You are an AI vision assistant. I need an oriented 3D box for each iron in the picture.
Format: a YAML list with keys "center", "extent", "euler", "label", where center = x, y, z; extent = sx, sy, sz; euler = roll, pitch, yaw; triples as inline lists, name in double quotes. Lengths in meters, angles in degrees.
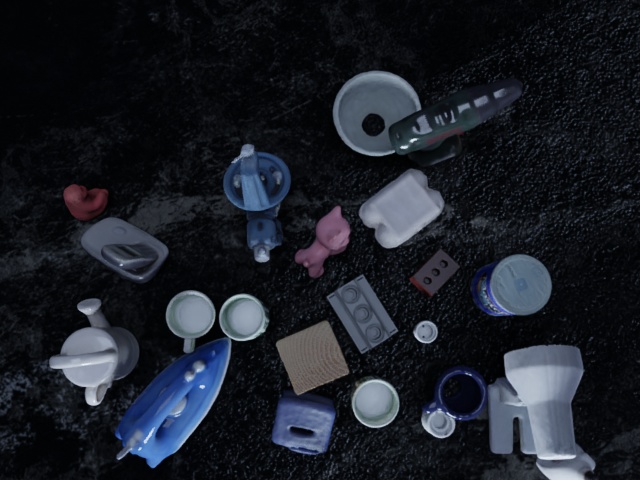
- center: [-0.252, 0.273, 0.999]
  extent: [0.118, 0.141, 0.258]
  euler: [38, 84, 5]
  label: "iron"

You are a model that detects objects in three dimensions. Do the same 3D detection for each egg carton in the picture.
- center: [0.155, -0.058, 1.081]
  extent: [0.150, 0.069, 0.107]
  euler: [-38, 84, -5]
  label: "egg carton"

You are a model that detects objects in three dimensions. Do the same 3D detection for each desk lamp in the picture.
- center: [0.363, 0.275, 0.962]
  extent: [0.118, 0.213, 0.203]
  euler: [0, 82, 0]
  label: "desk lamp"

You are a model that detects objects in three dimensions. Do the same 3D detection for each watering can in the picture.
- center: [-0.393, 0.192, 0.984]
  extent: [0.101, 0.194, 0.173]
  euler: [-24, 82, -3]
  label: "watering can"

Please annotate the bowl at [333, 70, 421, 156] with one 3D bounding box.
- center: [0.107, -0.234, 1.104]
  extent: [0.167, 0.075, 0.167]
  euler: [0, 82, 0]
  label: "bowl"

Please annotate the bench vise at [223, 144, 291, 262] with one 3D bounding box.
- center: [-0.099, -0.075, 1.008]
  extent: [0.121, 0.220, 0.207]
  euler: [-22, 82, -3]
  label: "bench vise"

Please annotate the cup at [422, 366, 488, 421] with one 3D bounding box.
- center: [0.231, 0.275, 1.022]
  extent: [0.118, 0.095, 0.091]
  euler: [-25, 83, -3]
  label: "cup"

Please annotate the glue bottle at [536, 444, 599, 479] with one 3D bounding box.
- center: [0.428, 0.383, 0.967]
  extent: [0.078, 0.173, 0.037]
  euler: [-43, 84, -5]
  label: "glue bottle"

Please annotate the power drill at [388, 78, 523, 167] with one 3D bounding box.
- center: [0.230, -0.206, 1.032]
  extent: [0.229, 0.208, 0.075]
  euler: [-22, 82, -3]
  label: "power drill"

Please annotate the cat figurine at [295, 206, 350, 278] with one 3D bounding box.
- center: [0.010, 0.004, 1.049]
  extent: [0.067, 0.118, 0.128]
  euler: [40, 84, 6]
  label: "cat figurine"

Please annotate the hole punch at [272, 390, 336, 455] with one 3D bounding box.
- center: [-0.027, 0.327, 1.017]
  extent: [0.108, 0.091, 0.101]
  euler: [11, 82, 2]
  label: "hole punch"

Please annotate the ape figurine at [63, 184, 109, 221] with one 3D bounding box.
- center: [-0.447, -0.078, 1.074]
  extent: [0.078, 0.092, 0.076]
  euler: [30, 83, 4]
  label: "ape figurine"

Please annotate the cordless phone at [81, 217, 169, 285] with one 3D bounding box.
- center: [-0.361, 0.012, 1.014]
  extent: [0.147, 0.185, 0.094]
  euler: [27, 83, 4]
  label: "cordless phone"
